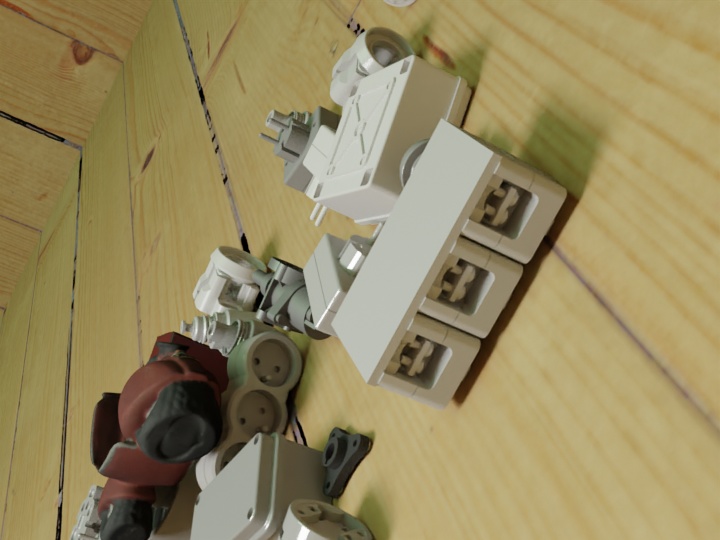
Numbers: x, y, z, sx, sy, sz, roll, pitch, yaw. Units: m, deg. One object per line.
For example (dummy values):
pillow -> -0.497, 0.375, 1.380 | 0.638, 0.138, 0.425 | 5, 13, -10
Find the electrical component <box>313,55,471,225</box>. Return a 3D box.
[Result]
electrical component -> 0.022, -0.095, 0.815 | 0.109, 0.056, 0.108 | -5, 63, 65

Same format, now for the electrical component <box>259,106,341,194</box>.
electrical component -> -0.054, -0.114, 0.977 | 0.065, 0.077, 0.047 | -50, 27, 35

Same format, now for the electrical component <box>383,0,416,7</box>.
electrical component -> 0.037, -0.273, 0.979 | 0.044, 0.044, 0.065 | -36, 42, 51

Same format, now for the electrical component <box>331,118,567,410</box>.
electrical component -> 0.053, -0.003, 0.649 | 0.150, 0.062, 0.089 | -62, 23, 11

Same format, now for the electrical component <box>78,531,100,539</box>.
electrical component -> -0.229, 0.266, 1.000 | 0.047, 0.077, 0.065 | -34, 39, 53

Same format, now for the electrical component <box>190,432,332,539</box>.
electrical component -> -0.072, 0.176, 0.762 | 0.113, 0.057, 0.078 | -48, 29, 38

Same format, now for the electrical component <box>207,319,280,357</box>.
electrical component -> -0.101, 0.062, 0.932 | 0.043, 0.062, 0.043 | -48, 29, 38

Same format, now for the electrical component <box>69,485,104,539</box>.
electrical component -> -0.255, 0.264, 1.086 | 0.058, 0.057, 0.078 | -21, 50, 60

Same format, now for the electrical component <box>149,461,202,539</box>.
electrical component -> -0.155, 0.190, 0.929 | 0.108, 0.060, 0.108 | -48, 28, 37

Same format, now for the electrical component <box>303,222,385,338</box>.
electrical component -> 0.000, 0.000, 0.784 | 0.075, 0.047, 0.083 | -58, 23, 22

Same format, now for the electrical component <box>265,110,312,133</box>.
electrical component -> -0.059, -0.133, 1.028 | 0.048, 0.062, 0.048 | -49, 28, 37

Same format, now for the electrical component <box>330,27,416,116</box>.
electrical component -> 0.012, -0.167, 0.909 | 0.057, 0.058, 0.078 | -46, 29, 46

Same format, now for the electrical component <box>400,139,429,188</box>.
electrical component -> 0.056, -0.061, 0.722 | 0.066, 0.048, 0.055 | -62, 30, 12

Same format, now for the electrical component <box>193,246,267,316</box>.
electrical component -> -0.125, 0.013, 1.040 | 0.057, 0.058, 0.078 | -64, 22, 14

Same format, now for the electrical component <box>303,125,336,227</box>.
electrical component -> -0.022, -0.073, 0.905 | 0.076, 0.047, 0.065 | -63, 23, 10

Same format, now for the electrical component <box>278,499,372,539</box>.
electrical component -> -0.027, 0.176, 0.665 | 0.047, 0.055, 0.055 | -67, 22, 8

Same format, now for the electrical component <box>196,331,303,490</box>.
electrical component -> -0.096, 0.121, 0.877 | 0.074, 0.052, 0.138 | -24, 47, 60

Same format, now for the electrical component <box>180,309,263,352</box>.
electrical component -> -0.123, 0.055, 0.975 | 0.040, 0.078, 0.040 | -173, 90, -71
